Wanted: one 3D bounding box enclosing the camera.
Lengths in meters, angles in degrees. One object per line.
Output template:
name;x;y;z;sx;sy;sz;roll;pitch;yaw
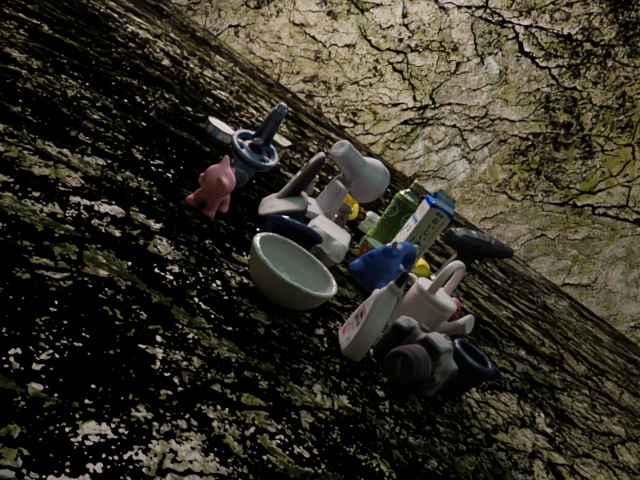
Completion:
camera;0.161;0.197;0.995;0.142;0.100;0.137;46;20;28

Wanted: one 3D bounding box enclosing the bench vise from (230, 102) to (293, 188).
bench vise;-0.148;-0.242;1.347;0.122;0.219;0.207;27;19;-27

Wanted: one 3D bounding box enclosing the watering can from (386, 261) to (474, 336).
watering can;0.234;0.126;1.159;0.172;0.194;0.101;39;18;10

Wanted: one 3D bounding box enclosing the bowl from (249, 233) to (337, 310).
bowl;-0.058;0.065;0.965;0.168;0.074;0.167;32;18;-11

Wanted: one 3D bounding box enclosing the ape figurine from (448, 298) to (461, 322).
ape figurine;0.286;0.172;1.311;0.078;0.092;0.076;21;22;-39

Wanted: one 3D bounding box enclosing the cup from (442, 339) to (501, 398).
cup;0.271;0.252;1.070;0.118;0.095;0.091;29;18;-20

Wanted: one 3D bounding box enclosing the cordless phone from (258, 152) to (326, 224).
cordless phone;-0.052;-0.110;1.244;0.094;0.185;0.147;31;18;-14

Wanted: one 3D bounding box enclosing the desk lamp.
desk lamp;0.053;-0.144;1.483;0.204;0.213;0.117;21;23;-40

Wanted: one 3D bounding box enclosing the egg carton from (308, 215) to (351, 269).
egg carton;0.012;0.005;1.262;0.107;0.069;0.150;35;17;-3

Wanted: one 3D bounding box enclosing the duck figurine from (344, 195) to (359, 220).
duck figurine;0.090;-0.112;1.683;0.077;0.086;0.105;45;19;26

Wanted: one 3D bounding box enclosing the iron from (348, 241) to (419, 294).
iron;0.171;0.056;1.310;0.118;0.141;0.259;43;18;20

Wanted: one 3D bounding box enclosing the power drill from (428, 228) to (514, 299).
power drill;0.422;0.064;1.652;0.230;0.208;0.075;26;20;-28

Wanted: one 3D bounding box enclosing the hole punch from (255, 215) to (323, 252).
hole punch;-0.061;-0.012;1.133;0.109;0.091;0.101;29;19;-22

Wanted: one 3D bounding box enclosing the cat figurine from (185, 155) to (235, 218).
cat figurine;-0.191;-0.106;1.084;0.067;0.117;0.128;36;17;0

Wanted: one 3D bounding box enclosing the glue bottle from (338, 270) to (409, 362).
glue bottle;0.093;0.117;0.951;0.037;0.173;0.078;30;18;-19
